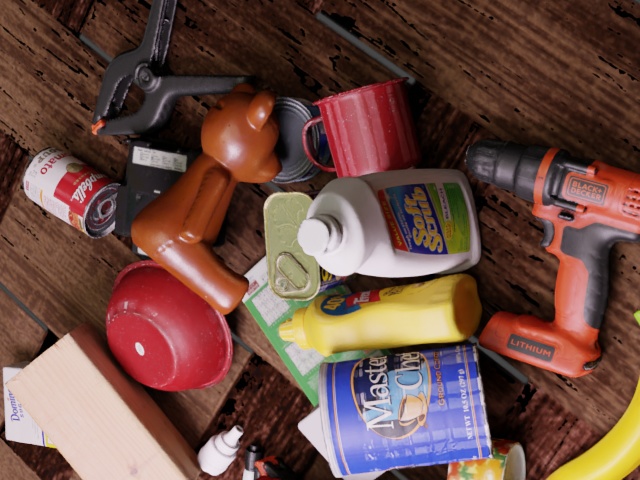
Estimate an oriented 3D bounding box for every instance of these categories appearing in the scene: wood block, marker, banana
[{"bbox_3d":[-0.228,0.199,1.144,0.091,0.090,0.206,-38,93,5],"label":"wood block"},{"bbox_3d":[-0.077,0.277,1.151,0.020,0.020,0.121,13,102,28],"label":"marker"},{"bbox_3d":[0.266,0.159,0.931,0.070,0.037,0.198,39,113,39],"label":"banana"}]

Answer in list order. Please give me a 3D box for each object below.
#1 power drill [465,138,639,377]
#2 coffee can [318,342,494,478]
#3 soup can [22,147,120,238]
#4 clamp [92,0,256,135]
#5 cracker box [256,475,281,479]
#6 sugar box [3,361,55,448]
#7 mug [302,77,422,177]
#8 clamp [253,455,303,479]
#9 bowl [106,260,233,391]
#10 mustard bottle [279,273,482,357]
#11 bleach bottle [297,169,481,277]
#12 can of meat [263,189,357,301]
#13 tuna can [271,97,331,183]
[{"bbox_3d":[0.198,0.013,0.937,0.185,0.057,0.188,19,105,28],"label":"power drill"},{"bbox_3d":[0.076,0.150,0.945,0.140,0.102,0.103,-8,92,7],"label":"coffee can"},{"bbox_3d":[-0.275,-0.054,1.197,0.102,0.068,0.068,30,110,24],"label":"soup can"},{"bbox_3d":[-0.168,-0.171,1.139,0.210,0.036,0.164,-45,74,28],"label":"clamp"},{"bbox_3d":[0.020,0.329,1.026,0.214,0.072,0.164,4,101,30],"label":"cracker box"},{"bbox_3d":[-0.294,0.197,1.252,0.176,0.048,0.093,4,98,32],"label":"sugar box"},{"bbox_3d":[0.037,-0.098,0.999,0.117,0.093,0.081,-13,95,24],"label":"mug"},{"bbox_3d":[-0.020,0.308,1.110,0.120,0.039,0.171,-15,89,26],"label":"clamp"},{"bbox_3d":[-0.174,0.104,1.136,0.162,0.055,0.162,16,124,26],"label":"bowl"},{"bbox_3d":[0.049,0.074,1.000,0.192,0.096,0.058,-10,100,26],"label":"mustard bottle"},{"bbox_3d":[0.058,-0.007,0.904,0.068,0.250,0.102,-8,92,30],"label":"bleach bottle"},{"bbox_3d":[-0.007,0.001,1.024,0.058,0.083,0.102,0,96,30],"label":"can of meat"},{"bbox_3d":[-0.030,-0.100,1.069,0.086,0.033,0.086,4,98,30],"label":"tuna can"}]
